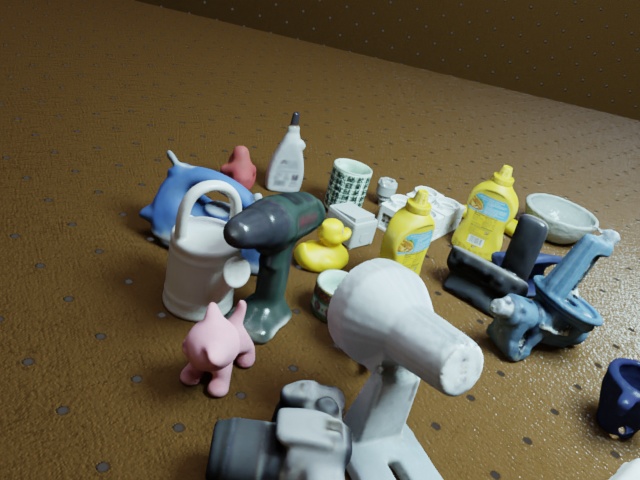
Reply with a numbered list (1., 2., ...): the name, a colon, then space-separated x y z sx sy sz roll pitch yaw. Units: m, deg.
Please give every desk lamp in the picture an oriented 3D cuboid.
1. desk lamp: 0.087 0.154 0.626 0.118 0.213 0.202 -3 34 -29

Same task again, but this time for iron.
1. iron: -0.157 -0.045 0.933 0.258 0.141 0.119 21 30 11

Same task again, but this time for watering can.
1. watering can: -0.150 0.011 0.784 0.172 0.194 0.101 29 32 23

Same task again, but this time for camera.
1. camera: -0.042 0.206 0.591 0.137 0.101 0.143 11 29 -7

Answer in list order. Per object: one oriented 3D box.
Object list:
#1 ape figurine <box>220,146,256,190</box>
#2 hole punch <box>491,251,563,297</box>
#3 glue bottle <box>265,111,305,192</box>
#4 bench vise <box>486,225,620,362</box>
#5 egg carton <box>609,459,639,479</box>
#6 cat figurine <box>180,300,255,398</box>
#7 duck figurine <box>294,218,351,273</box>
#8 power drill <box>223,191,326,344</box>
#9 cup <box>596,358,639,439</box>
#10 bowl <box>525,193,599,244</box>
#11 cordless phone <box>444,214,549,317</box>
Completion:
1. ape figurine: -0.163 -0.149 1.162 0.078 0.092 0.076 3 31 -20
2. hole punch: 0.382 0.046 1.078 0.109 0.091 0.100 -1 33 -26
3. glue bottle: -0.063 -0.182 1.183 0.078 0.173 0.037 4 31 -19
4. bench vise: 0.364 0.086 0.868 0.208 0.220 0.121 -12 39 -40
5. egg carton: 0.358 0.311 0.627 0.151 0.069 0.107 -15 41 -42
6. cat figurine: -0.120 0.121 0.686 0.067 0.118 0.128 21 30 11
7. duck figurine: 0.009 0.004 0.983 0.105 0.086 0.077 -5 35 -32
8. power drill: -0.069 0.030 0.774 0.075 0.208 0.230 23 30 15
9. cup: 0.412 0.227 0.772 0.118 0.095 0.091 -16 42 -43
10. bowl: 0.544 -0.039 1.319 0.167 0.075 0.167 11 29 -6
11. cordless phone: 0.303 0.023 0.985 0.147 0.185 0.094 29 32 23
